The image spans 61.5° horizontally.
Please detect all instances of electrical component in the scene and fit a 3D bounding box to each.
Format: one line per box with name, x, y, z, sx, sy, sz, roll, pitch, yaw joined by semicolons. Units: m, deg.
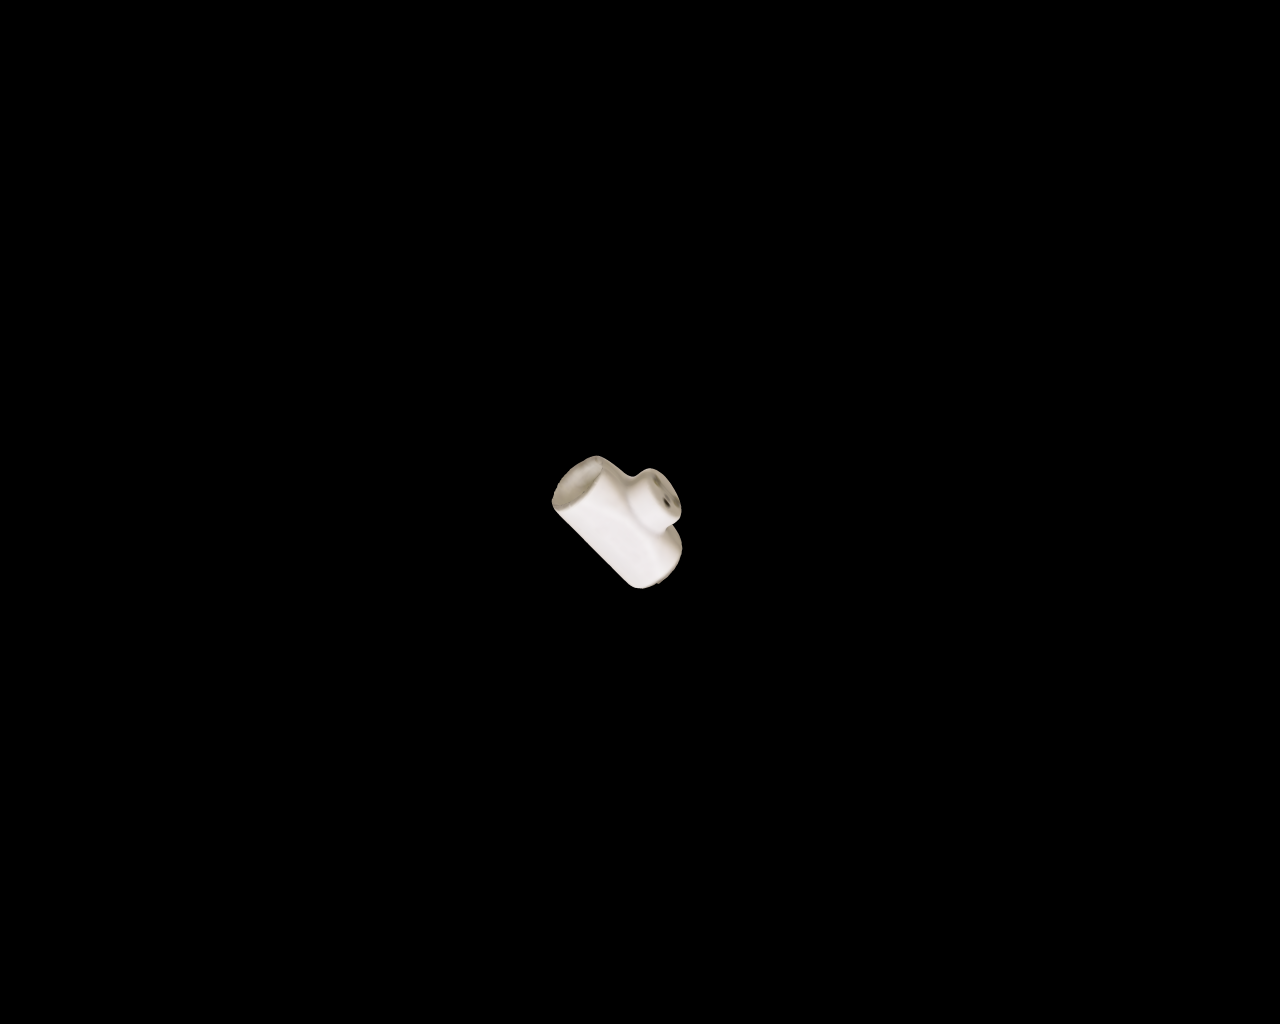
electrical component;0.001;-0.003;0.650;0.079;0.077;0.044;-33;28;20
